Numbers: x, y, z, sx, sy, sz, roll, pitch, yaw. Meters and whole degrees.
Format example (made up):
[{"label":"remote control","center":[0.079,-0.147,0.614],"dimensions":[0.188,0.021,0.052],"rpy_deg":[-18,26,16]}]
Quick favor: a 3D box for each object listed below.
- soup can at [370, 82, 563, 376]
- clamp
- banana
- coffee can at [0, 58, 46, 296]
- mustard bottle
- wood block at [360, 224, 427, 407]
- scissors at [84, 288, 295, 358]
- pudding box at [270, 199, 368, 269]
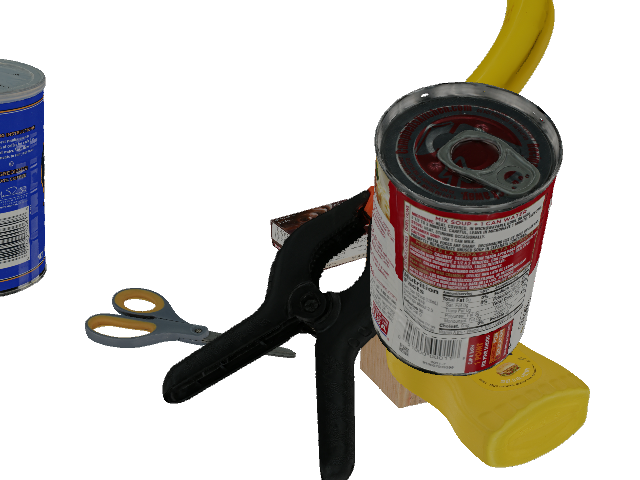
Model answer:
[{"label":"soup can","center":[0.054,-0.001,0.421],"dimensions":[0.068,0.068,0.102],"rpy_deg":[0,-43,1]},{"label":"clamp","center":[0.003,0.052,0.603],"dimensions":[0.120,0.171,0.039],"rpy_deg":[34,-10,18]},{"label":"banana","center":[0.133,-0.135,0.814],"dimensions":[0.070,0.197,0.037],"rpy_deg":[1,-35,47]},{"label":"coffee can","center":[-0.238,-0.044,0.721],"dimensions":[0.103,0.140,0.103],"rpy_deg":[4,22,-2]},{"label":"mustard bottle","center":[0.106,0.090,0.813],"dimensions":[0.096,0.058,0.192],"rpy_deg":[-20,36,-25]},{"label":"wood block","center":[0.103,0.054,1.090],"dimensions":[0.090,0.206,0.091],"rpy_deg":[-8,25,-23]},{"label":"scissors","center":[-0.125,0.080,1.038],"dimensions":[0.201,0.016,0.096],"rpy_deg":[3,32,-3]},{"label":"pudding box","center":[0.011,-0.006,1.254],"dimensions":[0.113,0.039,0.090],"rpy_deg":[-18,31,-27]}]
